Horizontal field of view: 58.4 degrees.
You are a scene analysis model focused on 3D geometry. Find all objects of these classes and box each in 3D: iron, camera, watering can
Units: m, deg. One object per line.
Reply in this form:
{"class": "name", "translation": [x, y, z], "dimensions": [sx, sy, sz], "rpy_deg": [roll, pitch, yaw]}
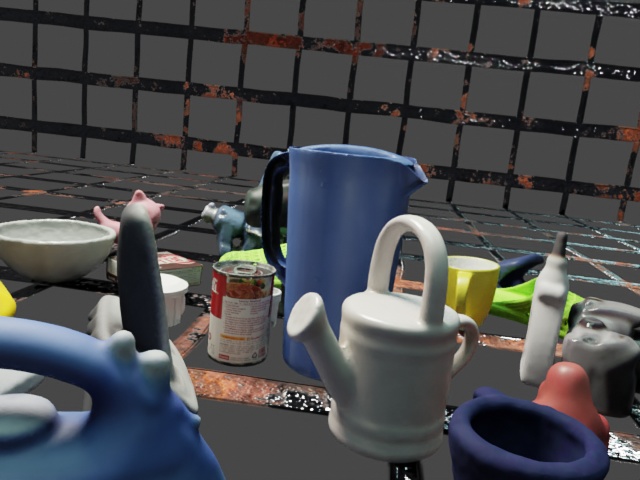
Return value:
{"class": "iron", "translation": [-0.173, 0.106, 0.334], "dimensions": [0.259, 0.141, 0.118], "rpy_deg": [3, 11, -17]}
{"class": "camera", "translation": [0.338, 0.126, 0.624], "dimensions": [0.136, 0.101, 0.143], "rpy_deg": [11, 12, 24]}
{"class": "watering can", "translation": [0.061, 0.076, 0.480], "dimensions": [0.100, 0.194, 0.173], "rpy_deg": [16, 15, 43]}

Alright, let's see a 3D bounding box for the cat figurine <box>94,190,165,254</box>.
{"class": "cat figurine", "translation": [-0.340, -0.033, 1.022], "dimensions": [0.128, 0.118, 0.067], "rpy_deg": [1, 12, -25]}

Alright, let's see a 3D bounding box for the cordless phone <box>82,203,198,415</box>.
{"class": "cordless phone", "translation": [-0.152, 0.055, 0.491], "dimensions": [0.094, 0.185, 0.147], "rpy_deg": [1, 12, -24]}

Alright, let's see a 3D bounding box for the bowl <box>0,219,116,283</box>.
{"class": "bowl", "translation": [-0.387, 0.020, 0.837], "dimensions": [0.167, 0.075, 0.167], "rpy_deg": [6, 11, -1]}

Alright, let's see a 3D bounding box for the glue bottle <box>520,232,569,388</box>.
{"class": "glue bottle", "translation": [0.259, 0.075, 0.650], "dimensions": [0.037, 0.173, 0.078], "rpy_deg": [10, 12, 20]}

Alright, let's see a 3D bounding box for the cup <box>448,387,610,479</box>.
{"class": "cup", "translation": [0.118, 0.155, 0.365], "dimensions": [0.092, 0.095, 0.117], "rpy_deg": [5, 11, -7]}

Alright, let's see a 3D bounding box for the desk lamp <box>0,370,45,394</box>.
{"class": "desk lamp", "translation": [-0.305, 0.040, 0.411], "dimensions": [0.118, 0.213, 0.203], "rpy_deg": [8, 11, 7]}

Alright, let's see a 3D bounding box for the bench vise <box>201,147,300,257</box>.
{"class": "bench vise", "translation": [-0.099, -0.062, 1.034], "dimensions": [0.208, 0.220, 0.121], "rpy_deg": [0, 12, -29]}

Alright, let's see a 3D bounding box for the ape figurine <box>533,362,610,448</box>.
{"class": "ape figurine", "translation": [0.202, 0.145, 0.473], "dimensions": [0.077, 0.092, 0.076], "rpy_deg": [10, 12, 19]}

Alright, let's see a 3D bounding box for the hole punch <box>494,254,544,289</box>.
{"class": "hole punch", "translation": [0.314, 0.061, 0.976], "dimensions": [0.100, 0.091, 0.109], "rpy_deg": [16, 15, 42]}

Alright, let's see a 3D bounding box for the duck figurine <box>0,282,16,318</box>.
{"class": "duck figurine", "translation": [-0.384, 0.052, 0.640], "dimensions": [0.077, 0.086, 0.104], "rpy_deg": [4, 11, -11]}

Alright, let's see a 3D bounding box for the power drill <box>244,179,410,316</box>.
{"class": "power drill", "translation": [0.007, 0.003, 0.791], "dimensions": [0.230, 0.208, 0.075], "rpy_deg": [3, 11, -14]}
